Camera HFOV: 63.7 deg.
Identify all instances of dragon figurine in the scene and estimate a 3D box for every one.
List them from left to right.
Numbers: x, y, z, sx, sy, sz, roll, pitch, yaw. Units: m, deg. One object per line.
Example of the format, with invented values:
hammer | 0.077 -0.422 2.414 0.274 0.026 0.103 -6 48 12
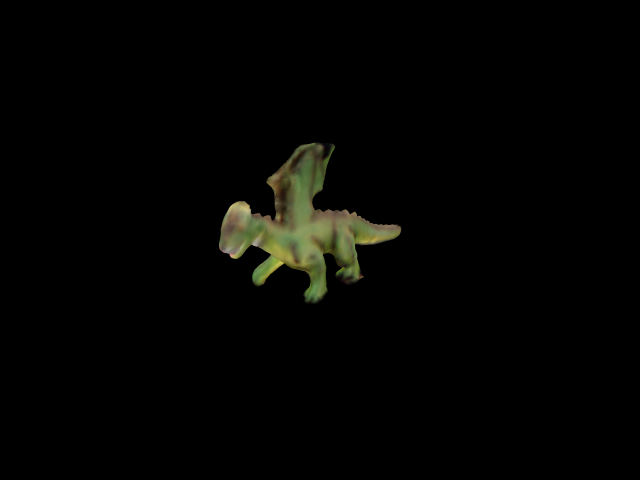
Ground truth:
dragon figurine | 0.003 -0.043 0.850 0.415 0.238 0.123 -26 38 -38
